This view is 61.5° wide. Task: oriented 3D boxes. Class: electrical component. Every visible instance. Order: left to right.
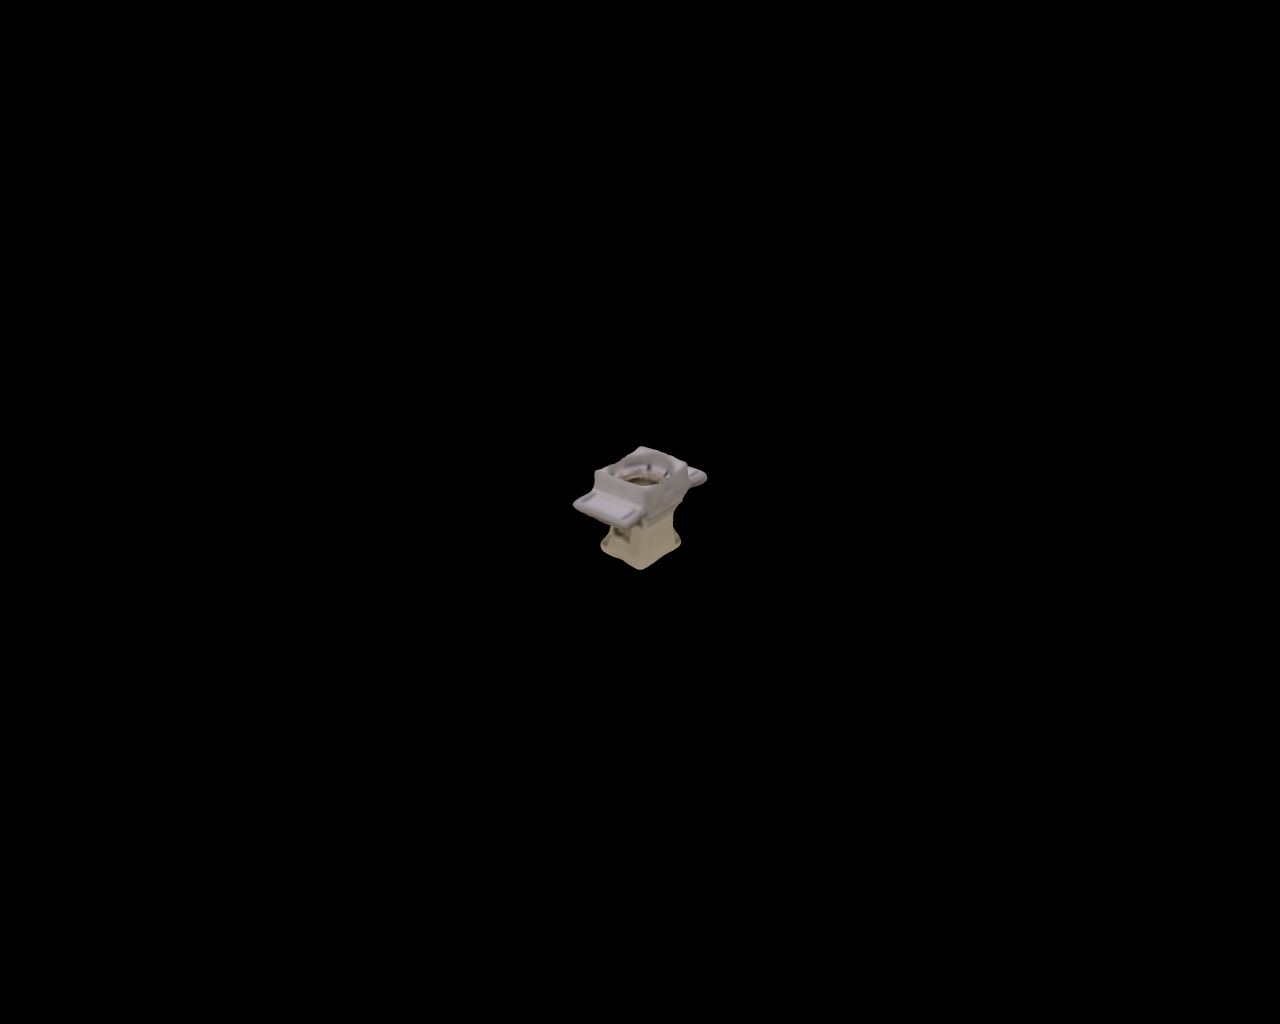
[{"bbox_3d":[0.001,-0.003,0.650,0.042,0.063,0.081,24,39,34],"label":"electrical component"}]
